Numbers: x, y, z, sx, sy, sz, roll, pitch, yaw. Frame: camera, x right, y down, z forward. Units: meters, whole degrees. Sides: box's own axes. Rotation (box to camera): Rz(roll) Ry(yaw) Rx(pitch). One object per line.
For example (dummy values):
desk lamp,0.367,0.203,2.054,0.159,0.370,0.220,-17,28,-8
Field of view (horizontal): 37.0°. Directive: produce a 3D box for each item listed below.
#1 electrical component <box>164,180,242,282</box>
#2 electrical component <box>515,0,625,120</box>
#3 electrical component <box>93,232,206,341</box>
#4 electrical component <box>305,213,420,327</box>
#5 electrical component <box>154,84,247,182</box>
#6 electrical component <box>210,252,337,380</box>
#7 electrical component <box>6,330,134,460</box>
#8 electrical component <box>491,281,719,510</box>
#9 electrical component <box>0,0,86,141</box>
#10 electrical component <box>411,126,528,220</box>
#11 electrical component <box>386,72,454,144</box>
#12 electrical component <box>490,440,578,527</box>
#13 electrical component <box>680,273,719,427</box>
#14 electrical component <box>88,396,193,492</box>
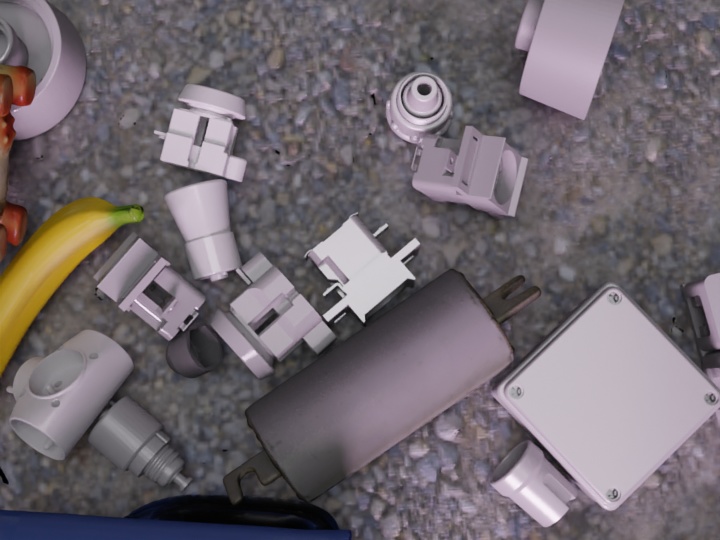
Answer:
electrical component,-0.105,-0.025,0.738,0.044,0.044,0.065,-16,88,-2
electrical component,0.139,-0.161,0.725,0.060,0.108,0.108,18,83,8
electrical component,-0.140,0.012,0.720,0.064,0.081,0.042,43,85,-18
electrical component,0.000,0.000,0.735,0.081,0.042,0.063,-40,81,-5
electrical component,-0.107,-0.096,0.745,0.066,0.048,0.055,14,91,2
electrical component,-0.063,0.036,0.723,0.057,0.058,0.078,-42,85,-8
electrical component,-0.204,0.079,0.718,0.079,0.044,0.077,9,50,33
electrical component,0.163,0.083,0.718,0.109,0.056,0.108,-43,85,-5
electrical component,-0.250,-0.148,0.741,0.108,0.060,0.108,0,83,0
electrical component,0.073,-0.065,0.728,0.064,0.081,0.042,9,81,30
electrical component,0.042,-0.116,0.738,0.048,0.062,0.048,0,83,0
electrical component,0.117,0.143,0.720,0.046,0.040,0.040,43,85,-1
electrical component,0.285,0.069,0.718,0.089,0.061,0.150,-14,83,-2
electrical component,-0.145,0.119,0.721,0.078,0.040,0.040,40,85,4
